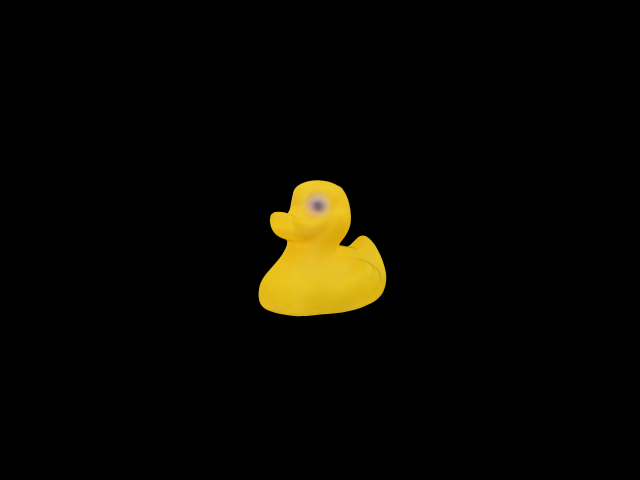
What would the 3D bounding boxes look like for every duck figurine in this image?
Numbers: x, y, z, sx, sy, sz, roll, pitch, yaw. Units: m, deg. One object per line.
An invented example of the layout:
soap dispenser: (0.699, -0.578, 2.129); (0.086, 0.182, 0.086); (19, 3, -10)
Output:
duck figurine: (0.004, 0.001, 0.400); (0.077, 0.086, 0.105); (6, 9, 43)
